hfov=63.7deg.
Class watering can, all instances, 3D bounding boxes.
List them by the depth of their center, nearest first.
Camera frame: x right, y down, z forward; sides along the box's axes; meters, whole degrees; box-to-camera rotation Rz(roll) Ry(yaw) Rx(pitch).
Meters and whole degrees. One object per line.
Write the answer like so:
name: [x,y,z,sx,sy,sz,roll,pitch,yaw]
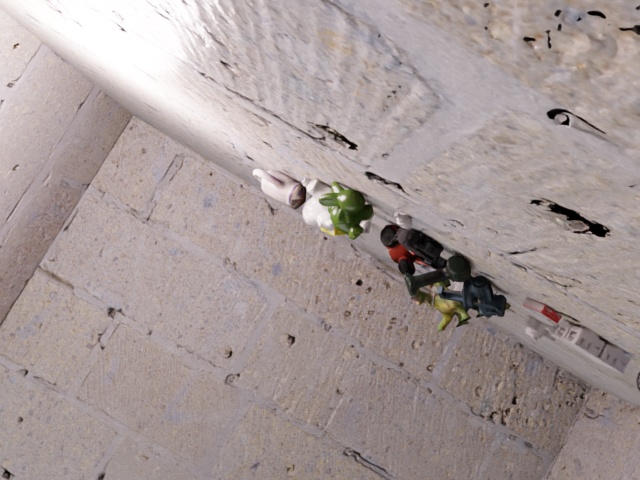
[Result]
watering can: [-0.152,-0.205,2.096,0.225,0.104,0.345,29,-3,14]

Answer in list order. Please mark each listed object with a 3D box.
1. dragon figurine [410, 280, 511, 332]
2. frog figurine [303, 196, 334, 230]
dragon figurine: [0.505,0.200,1.925,0.412,0.247,0.119,-10,-29,-29]
frog figurine: [0.006,-0.097,1.937,0.137,0.120,0.162,-26,28,1]
